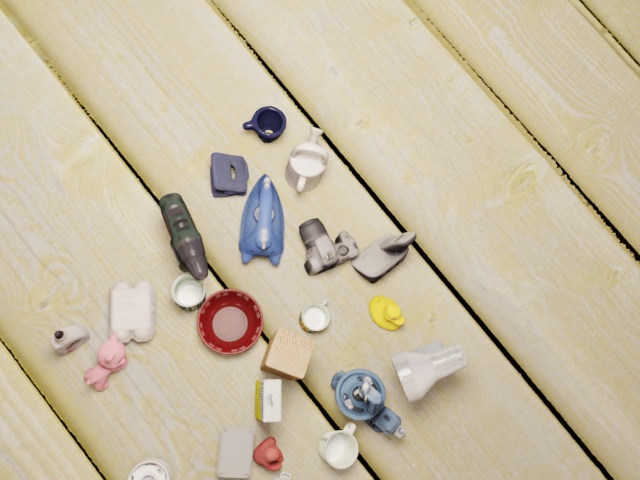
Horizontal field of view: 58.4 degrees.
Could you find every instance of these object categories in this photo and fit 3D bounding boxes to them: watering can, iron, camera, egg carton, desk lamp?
[{"bbox_3d":[-0.033,-0.212,1.492,0.101,0.194,0.173,-5,76,-12],"label":"watering can"},{"bbox_3d":[-0.143,-0.071,1.462,0.119,0.141,0.258,3,75,-9],"label":"iron"},{"bbox_3d":[0.014,0.005,1.491,0.143,0.100,0.137,-22,80,-15],"label":"camera"},{"bbox_3d":[-0.449,0.172,1.377,0.107,0.069,0.150,-3,76,-11],"label":"egg carton"},{"bbox_3d":[0.257,0.310,1.396,0.203,0.213,0.118,-19,79,-15],"label":"desk lamp"}]

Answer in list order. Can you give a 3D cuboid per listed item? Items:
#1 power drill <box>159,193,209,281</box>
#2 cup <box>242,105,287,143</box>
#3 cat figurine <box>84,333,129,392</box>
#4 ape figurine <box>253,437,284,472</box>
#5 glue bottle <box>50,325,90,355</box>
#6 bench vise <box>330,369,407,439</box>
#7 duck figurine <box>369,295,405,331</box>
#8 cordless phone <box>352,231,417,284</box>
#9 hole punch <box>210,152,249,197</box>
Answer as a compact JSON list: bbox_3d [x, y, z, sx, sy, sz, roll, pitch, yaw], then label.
[{"bbox_3d":[-0.318,0.009,1.372,0.076,0.208,0.229,-23,80,-15],"label":"power drill"},{"bbox_3d":[-0.152,-0.300,1.546,0.118,0.095,0.091,-11,77,-13],"label":"cup"},{"bbox_3d":[-0.490,0.281,1.314,0.067,0.117,0.128,36,72,1],"label":"cat figurine"},{"bbox_3d":[-0.116,0.501,1.338,0.076,0.092,0.078,7,74,-8],"label":"ape figurine"},{"bbox_3d":[-0.570,0.221,1.286,0.078,0.173,0.037,-42,85,-18],"label":"glue bottle"},{"bbox_3d":[0.132,0.379,1.350,0.207,0.219,0.121,26,72,-3],"label":"bench vise"},{"bbox_3d":[0.178,0.185,1.482,0.077,0.086,0.104,-42,86,-18],"label":"duck figurine"},{"bbox_3d":[0.169,0.033,1.469,0.148,0.185,0.094,-41,85,-17],"label":"cordless phone"},{"bbox_3d":[-0.236,-0.174,1.498,0.101,0.091,0.108,-5,76,-12],"label":"hole punch"}]
